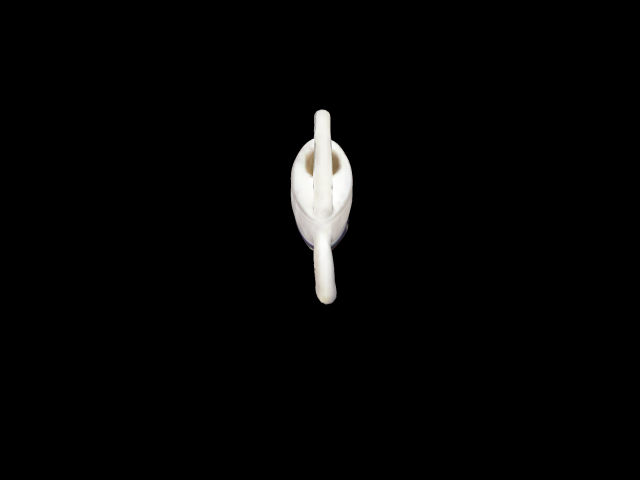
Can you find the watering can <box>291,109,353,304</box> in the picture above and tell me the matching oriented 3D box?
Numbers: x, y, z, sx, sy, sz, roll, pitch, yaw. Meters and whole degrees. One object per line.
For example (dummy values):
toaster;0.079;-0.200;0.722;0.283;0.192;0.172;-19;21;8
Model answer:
watering can;0.003;-0.043;0.850;0.104;0.354;0.220;0;-24;0
